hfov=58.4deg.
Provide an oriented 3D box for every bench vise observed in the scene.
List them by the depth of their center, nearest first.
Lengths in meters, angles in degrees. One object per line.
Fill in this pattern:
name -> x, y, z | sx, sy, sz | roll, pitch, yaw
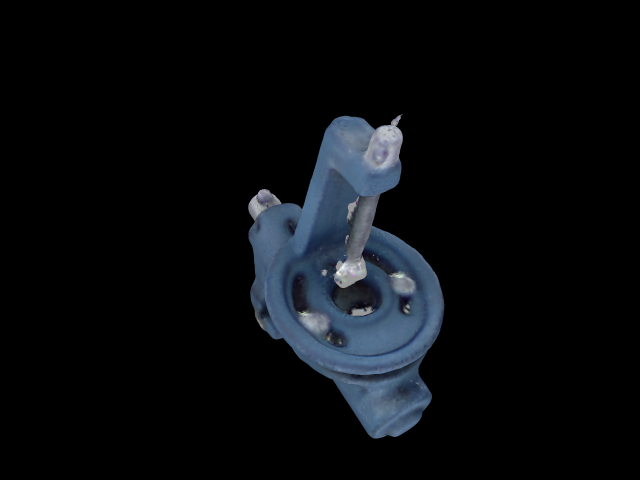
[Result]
bench vise -> -0.004, 0.007, 0.393 | 0.206, 0.220, 0.122 | 26, 44, 32
